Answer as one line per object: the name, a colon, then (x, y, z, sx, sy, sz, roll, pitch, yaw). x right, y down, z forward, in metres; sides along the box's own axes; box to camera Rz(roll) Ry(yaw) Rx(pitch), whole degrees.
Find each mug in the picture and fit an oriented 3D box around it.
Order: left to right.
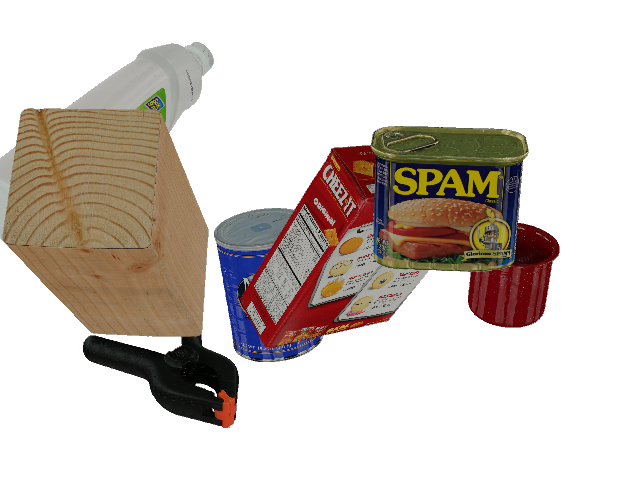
mug: (0.196, 0.032, 1.128, 0.093, 0.081, 0.117, -4, 30, -10)

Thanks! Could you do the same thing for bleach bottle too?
bleach bottle: (-0.183, -0.093, 0.949, 0.068, 0.102, 0.250, 29, 55, 21)

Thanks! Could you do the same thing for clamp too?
clamp: (-0.123, 0.111, 0.979, 0.172, 0.039, 0.120, 29, 45, 34)

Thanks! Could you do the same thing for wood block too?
wood block: (-0.137, -0.003, 0.729, 0.090, 0.091, 0.206, 1, -19, 3)

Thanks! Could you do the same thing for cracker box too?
cracker box: (0.039, 0.002, 1.005, 0.163, 0.072, 0.214, -9, -35, -39)

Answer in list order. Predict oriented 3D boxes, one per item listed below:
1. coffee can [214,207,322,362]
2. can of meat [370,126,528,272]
coffee can: (-0.056, 0.048, 1.175, 0.103, 0.140, 0.103, -6, 23, 3)
can of meat: (0.084, -0.027, 0.716, 0.102, 0.084, 0.057, 2, 25, 5)
